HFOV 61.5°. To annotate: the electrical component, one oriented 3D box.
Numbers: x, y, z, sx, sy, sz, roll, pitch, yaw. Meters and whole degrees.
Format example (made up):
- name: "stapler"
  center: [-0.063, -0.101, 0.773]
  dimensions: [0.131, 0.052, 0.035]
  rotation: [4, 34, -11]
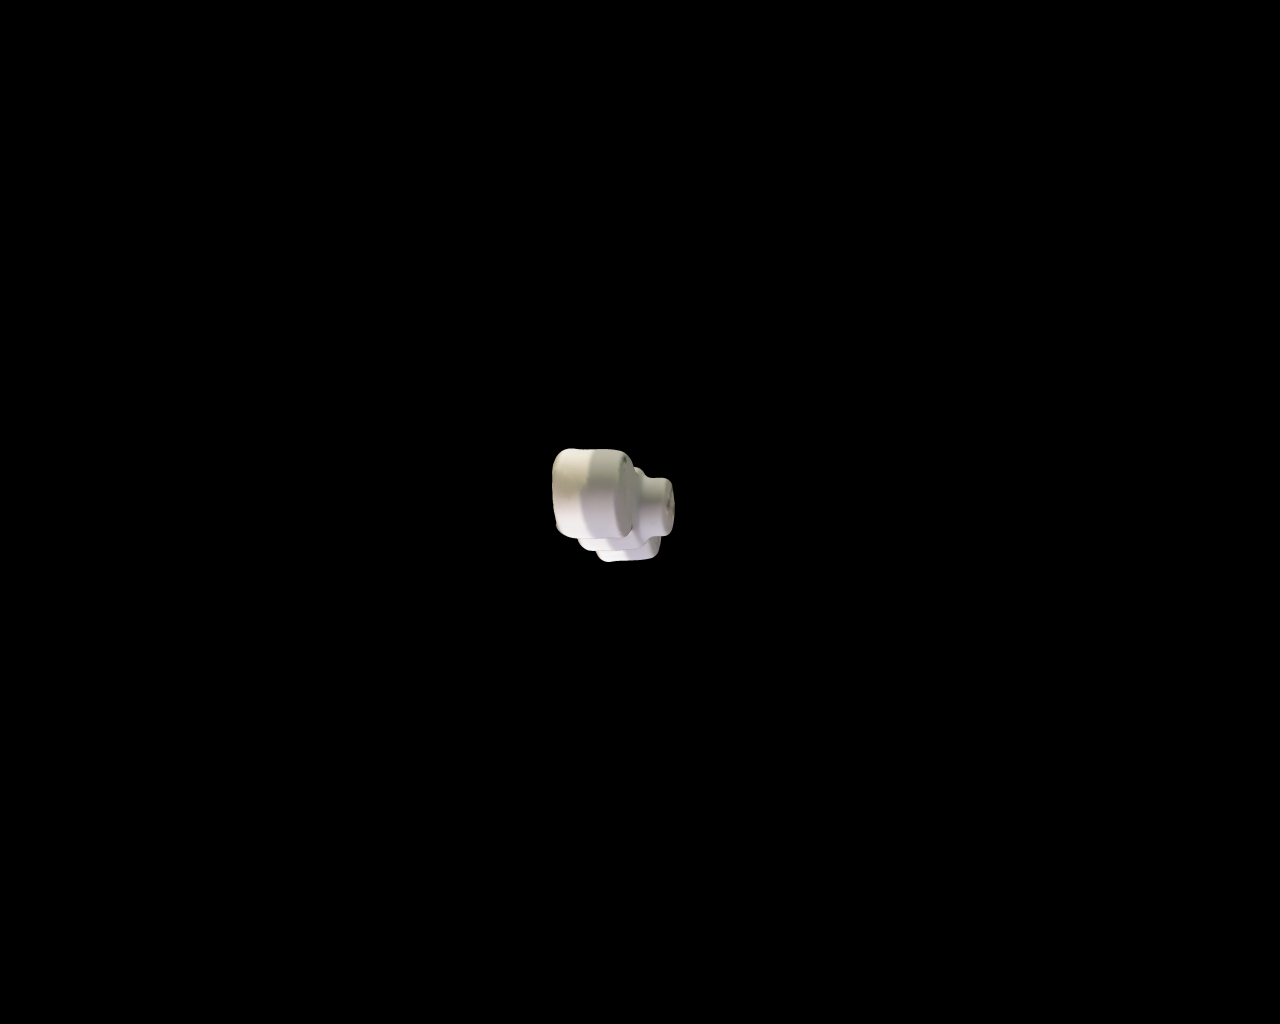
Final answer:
- name: "electrical component"
  center: [0.001, -0.003, 0.650]
  dimensions: [0.074, 0.052, 0.138]
  rotation: [-2, -12, 11]
